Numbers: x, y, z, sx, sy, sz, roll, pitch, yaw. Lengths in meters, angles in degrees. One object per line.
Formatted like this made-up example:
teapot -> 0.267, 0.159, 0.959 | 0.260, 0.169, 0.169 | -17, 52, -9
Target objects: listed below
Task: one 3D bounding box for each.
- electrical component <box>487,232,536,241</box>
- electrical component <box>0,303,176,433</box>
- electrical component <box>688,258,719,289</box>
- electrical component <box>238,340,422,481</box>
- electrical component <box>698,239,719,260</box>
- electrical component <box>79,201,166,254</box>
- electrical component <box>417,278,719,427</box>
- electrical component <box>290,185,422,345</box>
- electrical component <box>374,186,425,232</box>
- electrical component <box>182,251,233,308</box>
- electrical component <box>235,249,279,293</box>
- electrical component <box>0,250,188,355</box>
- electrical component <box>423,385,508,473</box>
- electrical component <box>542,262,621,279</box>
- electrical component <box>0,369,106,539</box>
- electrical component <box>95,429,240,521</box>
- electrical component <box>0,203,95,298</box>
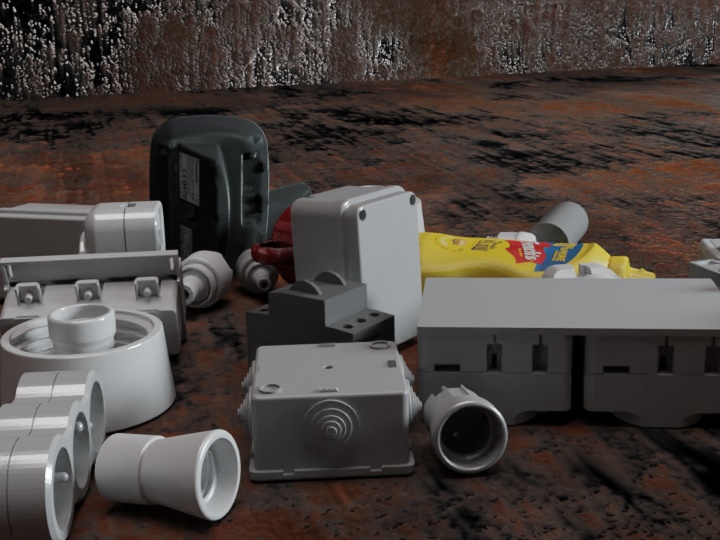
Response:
electrical component -> 0.126, -0.017, 0.962 | 0.061, 0.035, 0.035 | 2, 15, 23
electrical component -> -0.172, 0.055, 0.673 | 0.108, 0.060, 0.108 | -2, 15, 0
electrical component -> 0.260, 0.023, 0.758 | 0.066, 0.055, 0.048 | -7, 16, -18
electrical component -> -0.017, 0.076, 0.605 | 0.100, 0.048, 0.099 | -2, 15, -3
electrical component -> 0.295, 0.005, 0.811 | 0.096, 0.061, 0.061 | 0, 15, 5
electrical component -> -0.180, -0.003, 0.822 | 0.059, 0.095, 0.053 | -3, 15, -5
electrical component -> 0.132, 0.048, 0.669 | 0.186, 0.060, 0.105 | 0, 15, 6
electrical component -> 0.000, 0.000, 0.761 | 0.057, 0.113, 0.078 | 6, 17, 37
electrical component -> 0.010, -0.048, 1.038 | 0.108, 0.060, 0.108 | -2, 15, 0
electrical component -> -0.131, 0.011, 0.869 | 0.043, 0.043, 0.062 | 2, 17, 13
electrical component -> -0.085, 0.004, 0.906 | 0.035, 0.035, 0.061 | -5, 17, -12
electrical component -> -0.187, 0.030, 0.761 | 0.121, 0.078, 0.063 | -3, 37, -4
electrical component -> 0.055, 0.084, 0.586 | 0.040, 0.040, 0.046 | -3, 9, -7
electrical component -> 0.159, 0.027, 0.752 | 0.078, 0.058, 0.057 | -4, 12, -6
electrical component -> -0.179, 0.094, 0.548 | 0.074, 0.052, 0.138 | -3, 15, -2
electrical component -> -0.099, 0.101, 0.539 | 0.065, 0.044, 0.044 | -1, 14, 23
electrical component -> -0.252, -0.014, 0.908 | 0.113, 0.078, 0.057 | 3, 13, 16
